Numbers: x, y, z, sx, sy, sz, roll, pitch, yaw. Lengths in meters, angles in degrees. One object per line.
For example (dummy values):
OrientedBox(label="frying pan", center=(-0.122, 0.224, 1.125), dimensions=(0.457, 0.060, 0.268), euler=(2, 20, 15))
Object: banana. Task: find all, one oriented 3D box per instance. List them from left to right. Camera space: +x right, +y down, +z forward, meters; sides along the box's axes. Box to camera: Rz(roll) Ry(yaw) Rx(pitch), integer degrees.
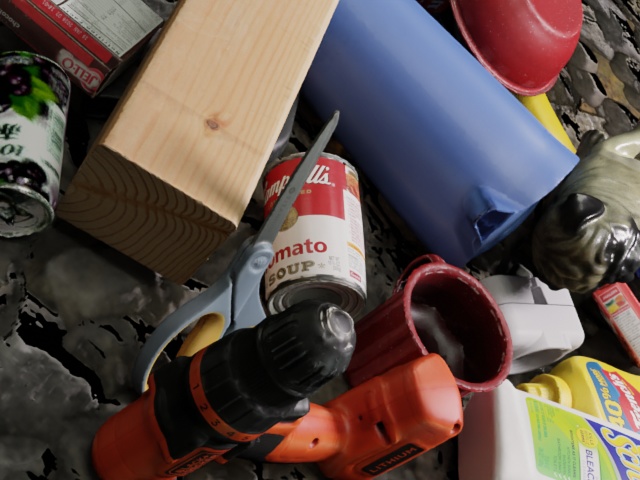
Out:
OrientedBox(label="banana", center=(0.204, -0.130, 1.011), dimensions=(0.069, 0.037, 0.198), euler=(5, 59, -35))

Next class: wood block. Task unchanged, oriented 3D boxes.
OrientedBox(label="wood block", center=(-0.071, -0.090, 0.669), dimensions=(0.090, 0.090, 0.206), euler=(31, 53, -13))

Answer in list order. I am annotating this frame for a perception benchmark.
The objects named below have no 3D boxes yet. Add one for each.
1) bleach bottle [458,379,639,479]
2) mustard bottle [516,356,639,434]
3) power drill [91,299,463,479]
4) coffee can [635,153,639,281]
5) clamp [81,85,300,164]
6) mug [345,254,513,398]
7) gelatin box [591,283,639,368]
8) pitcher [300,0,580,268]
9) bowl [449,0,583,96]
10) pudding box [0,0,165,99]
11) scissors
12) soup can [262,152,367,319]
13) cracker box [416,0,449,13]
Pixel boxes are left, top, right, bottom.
OrientedBox(label="bleach bottle", center=(0.223, 0.175, 0.735), dimensions=(0.250, 0.068, 0.102), euler=(17, 40, -9))
OrientedBox(label="mustard bottle", center=(0.223, 0.138, 0.823), dimensions=(0.191, 0.058, 0.096), euler=(17, 43, -30))
OrientedBox(label="power drill", center=(-0.006, 0.090, 0.589), dimensions=(0.187, 0.185, 0.057), euler=(14, 54, -44))
OrientedBox(label="coffee can", center=(0.320, -0.007, 0.973), dimensions=(0.140, 0.103, 0.102), euler=(49, 43, -1))
OrientedBox(label="clamp", center=(-0.069, -0.069, 0.741), dimensions=(0.171, 0.039, 0.120), euler=(-22, 82, -39))
OrientedBox(label="mug", center=(0.069, 0.064, 0.729), dimensions=(0.093, 0.082, 0.117), euler=(19, 51, -29))
OrientedBox(label="gelatin box", center=(0.257, 0.070, 0.893), dimensions=(0.073, 0.030, 0.089), euler=(59, 9, 10))
OrientedBox(label="pitcher", center=(0.073, -0.103, 0.828), dimensions=(0.144, 0.149, 0.243), euler=(-40, 87, -25))
OrientedBox(label="bowl", center=(0.188, -0.214, 0.963), dimensions=(0.161, 0.055, 0.162), euler=(18, 62, -37))
OrientedBox(label="pudding box", center=(-0.157, -0.148, 0.698), dimensions=(0.090, 0.039, 0.113), euler=(41, 25, -10))
OrientedBox(label="scissors", center=(-0.031, 0.020, 0.618), dimensions=(0.016, 0.202, 0.096), euler=(48, 12, 36))
OrientedBox(label="soup can", center=(-0.005, 0.001, 0.723), dimensions=(0.068, 0.069, 0.102), euler=(19, 51, -29))
OrientedBox(label="cracker box", center=(0.028, -0.287, 0.948), dimensions=(0.213, 0.072, 0.164), euler=(-13, 71, -45))
